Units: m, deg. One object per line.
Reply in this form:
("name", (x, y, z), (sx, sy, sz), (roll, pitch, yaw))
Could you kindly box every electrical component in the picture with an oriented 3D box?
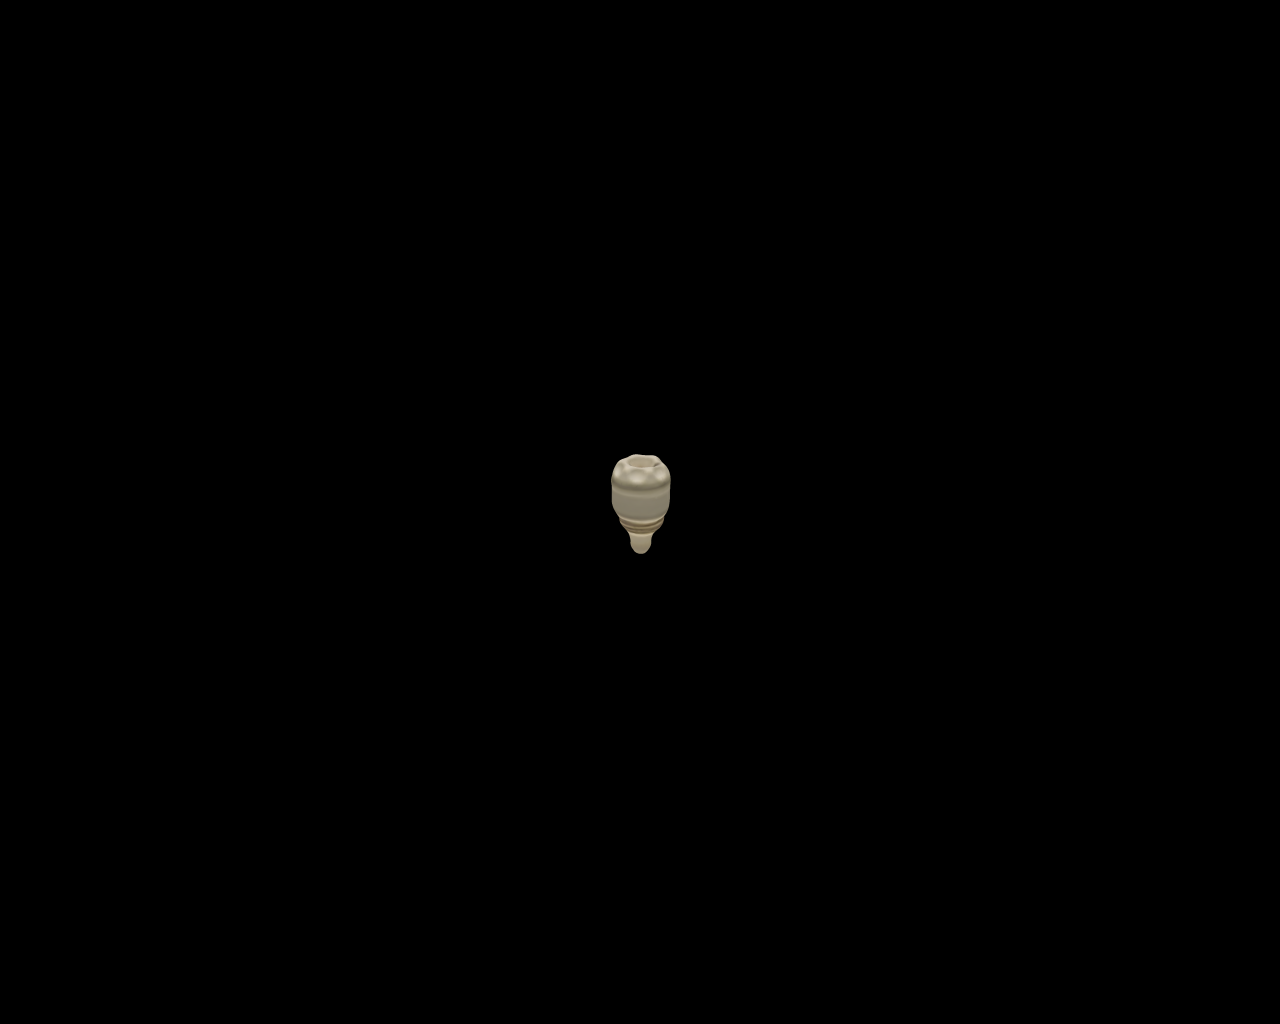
("electrical component", (0.001, -0.003, 0.650), (0.035, 0.061, 0.035), (0, 24, 0))
